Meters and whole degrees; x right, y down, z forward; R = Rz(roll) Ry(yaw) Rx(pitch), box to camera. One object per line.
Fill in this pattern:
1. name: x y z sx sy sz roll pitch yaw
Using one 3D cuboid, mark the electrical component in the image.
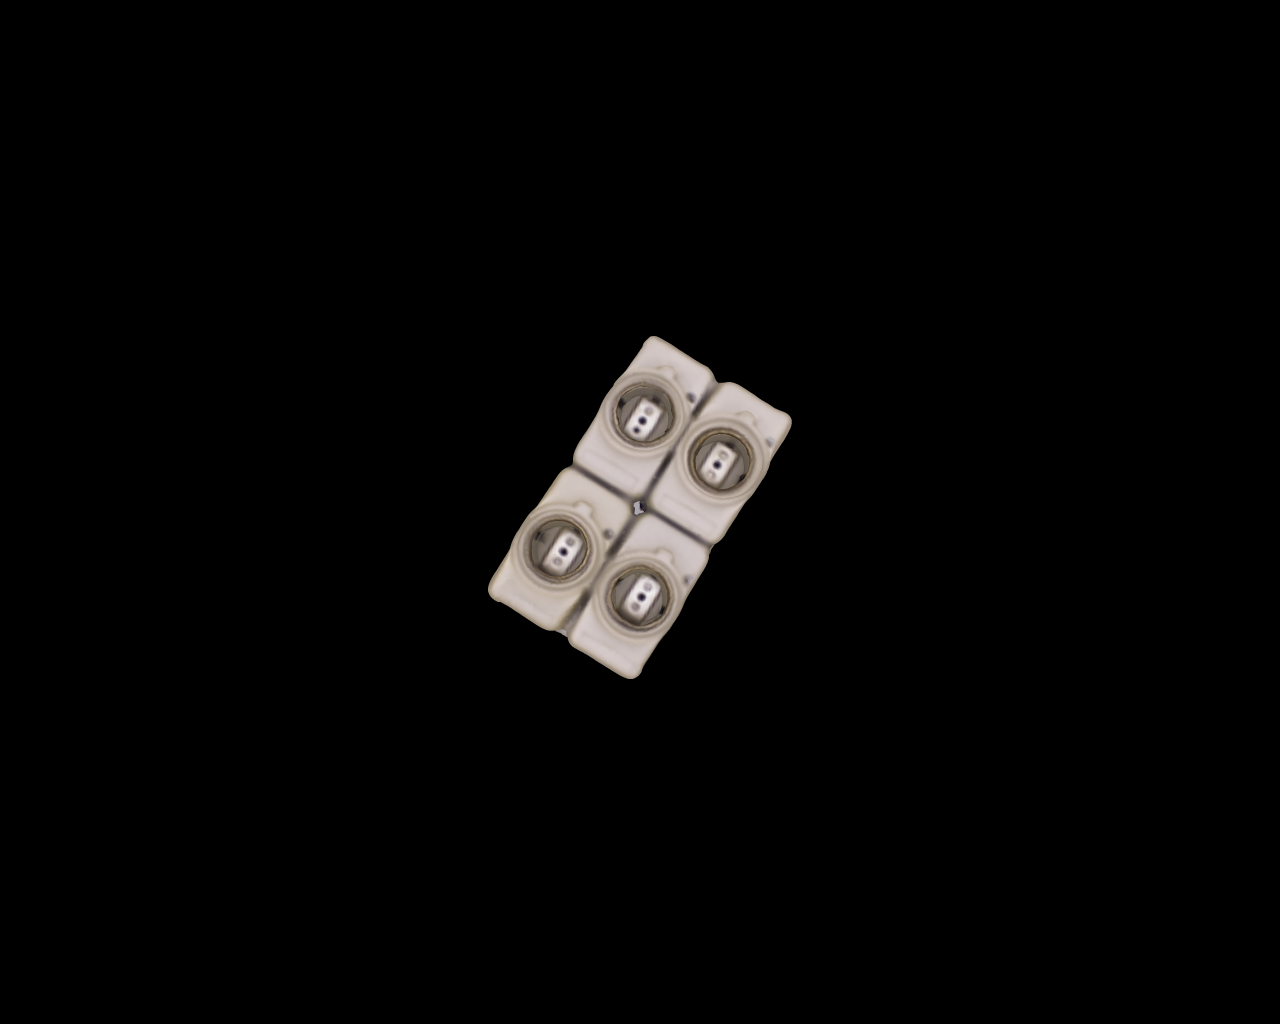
1. electrical component: 0.001 -0.003 0.650 0.105 0.186 0.060 32 -4 2
